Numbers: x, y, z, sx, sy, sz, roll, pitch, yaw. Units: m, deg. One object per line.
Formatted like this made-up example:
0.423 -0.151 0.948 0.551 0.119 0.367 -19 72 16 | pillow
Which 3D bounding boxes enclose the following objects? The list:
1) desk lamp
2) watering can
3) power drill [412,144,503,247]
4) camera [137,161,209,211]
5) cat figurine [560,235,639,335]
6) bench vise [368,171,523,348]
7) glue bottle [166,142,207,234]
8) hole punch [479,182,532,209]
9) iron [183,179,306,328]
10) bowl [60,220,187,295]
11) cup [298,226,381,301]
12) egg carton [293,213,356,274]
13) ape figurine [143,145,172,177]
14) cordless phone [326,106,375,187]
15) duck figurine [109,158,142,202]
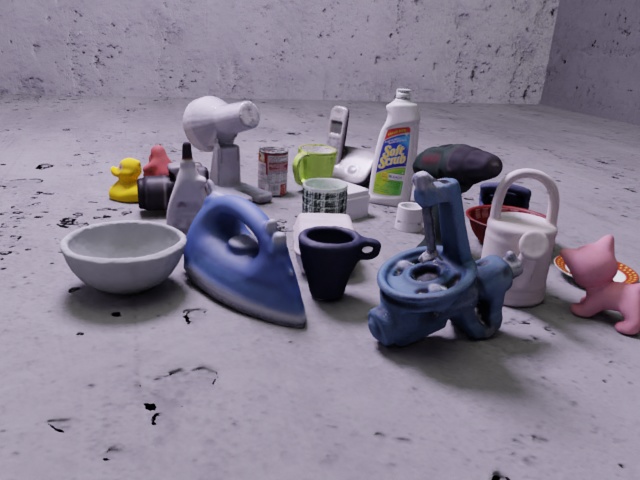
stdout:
-0.197 -0.201 1.245 0.202 0.214 0.118 21 26 38 | desk lamp
0.295 -0.006 0.834 0.101 0.194 0.172 -2 21 -14 | watering can
0.217 -0.060 0.945 0.076 0.208 0.229 -3 21 -17 | power drill
-0.294 -0.109 1.144 0.137 0.101 0.143 -3 22 -17 | camera
0.402 0.054 0.801 0.127 0.118 0.067 21 27 39 | cat figurine
0.157 0.017 0.713 0.208 0.220 0.121 -14 27 -39 | bench vise
-0.223 -0.081 0.977 0.078 0.173 0.037 0 21 -8 | glue bottle
0.385 -0.085 1.207 0.108 0.091 0.101 10 21 17 | hole punch
-0.099 0.009 0.804 0.119 0.141 0.257 -14 27 -39 | iron
-0.274 0.031 0.809 0.167 0.075 0.167 3 20 -1 | bowl
0.026 0.036 0.818 0.118 0.095 0.091 2 21 -4 | cup
0.009 0.003 0.939 0.107 0.069 0.150 1 21 -6 | egg carton
-0.368 -0.173 1.314 0.078 0.092 0.076 -7 23 -27 | ape figurine
0.072 -0.231 1.411 0.147 0.185 0.094 15 23 28 | cordless phone
-0.391 -0.128 1.201 0.104 0.086 0.077 4 21 0 | duck figurine
